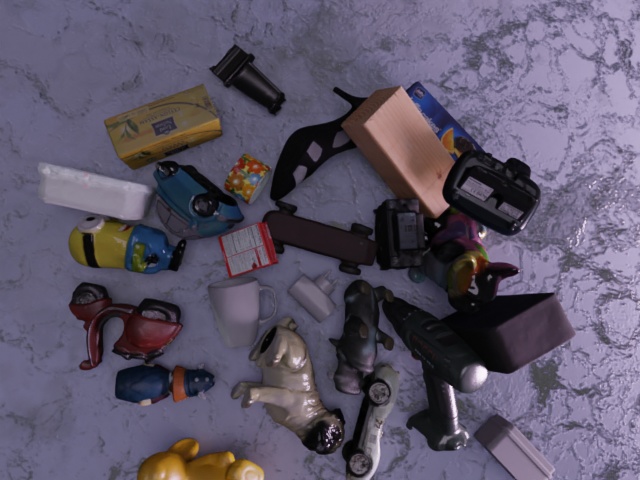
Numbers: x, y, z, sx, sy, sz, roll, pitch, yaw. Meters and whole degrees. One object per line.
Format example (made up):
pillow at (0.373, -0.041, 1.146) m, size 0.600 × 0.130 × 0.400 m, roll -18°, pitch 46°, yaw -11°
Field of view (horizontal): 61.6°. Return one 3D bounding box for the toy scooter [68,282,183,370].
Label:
toy scooter at (-0.318, 0.151, 0.860) m, size 0.184 × 0.075 × 0.135 m, roll 14°, pitch 83°, yaw -1°

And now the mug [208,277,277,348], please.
mug at (-0.125, 0.118, 0.885) m, size 0.110 × 0.081 × 0.107 m, roll -6°, pitch 97°, yaw -12°

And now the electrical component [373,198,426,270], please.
electrical component at (0.130, -0.009, 0.891) m, size 0.058 × 0.134 × 0.115 m, roll -5°, pitch 83°, yaw -7°

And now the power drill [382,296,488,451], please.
power drill at (0.177, 0.215, 0.868) m, size 0.086 × 0.232 × 0.207 m, roll -8°, pitch 106°, yaw -24°

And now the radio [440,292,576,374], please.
radio at (0.278, 0.141, 0.846) m, size 0.131 × 0.229 × 0.073 m, roll -24°, pitch 88°, yaw -13°

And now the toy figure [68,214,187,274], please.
toy figure at (-0.313, 0.013, 0.871) m, size 0.180 × 0.082 × 0.089 m, roll 16°, pitch 82°, yaw -7°

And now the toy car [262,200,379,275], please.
toy car at (-0.002, -0.003, 0.918) m, size 0.202 × 0.053 × 0.089 m, roll 15°, pitch 88°, yaw 0°

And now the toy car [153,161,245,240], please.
toy car at (-0.214, -0.054, 0.879) m, size 0.162 × 0.109 × 0.103 m, roll 38°, pitch 99°, yaw 7°

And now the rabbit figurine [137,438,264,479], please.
rabbit figurine at (-0.192, 0.358, 0.811) m, size 0.173 × 0.162 × 0.122 m, roll 25°, pitch 84°, yaw -25°

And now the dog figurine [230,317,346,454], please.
dog figurine at (-0.024, 0.239, 0.880) m, size 0.190 × 0.121 × 0.172 m, roll 31°, pitch 85°, yaw -16°

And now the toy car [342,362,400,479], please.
toy car at (0.083, 0.303, 0.885) m, size 0.056 × 0.073 × 0.201 m, roll 17°, pitch 83°, yaw -3°

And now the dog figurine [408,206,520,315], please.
dog figurine at (0.233, 0.020, 0.858) m, size 0.108 × 0.219 × 0.191 m, roll 16°, pitch 84°, yaw -8°

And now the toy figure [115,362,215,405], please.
toy figure at (-0.248, 0.230, 0.868) m, size 0.154 × 0.058 × 0.064 m, roll 2°, pitch 91°, yaw -10°

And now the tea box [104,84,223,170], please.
tea box at (-0.254, -0.184, 0.888) m, size 0.170 × 0.098 × 0.068 m, roll -24°, pitch 87°, yaw -6°

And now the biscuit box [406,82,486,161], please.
biscuit box at (0.214, -0.183, 0.954) m, size 0.063 × 0.059 × 0.202 m, roll -44°, pitch 90°, yaw -8°

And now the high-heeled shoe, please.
high-heeled shoe at (0.025, -0.150, 0.942) m, size 0.145 × 0.086 × 0.248 m, roll 30°, pitch 100°, yaw -32°

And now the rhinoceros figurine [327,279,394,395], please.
rhinoceros figurine at (0.060, 0.155, 0.883) m, size 0.073 × 0.112 × 0.190 m, roll 21°, pitch 67°, yaw -32°

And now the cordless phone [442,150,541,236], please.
cordless phone at (0.290, -0.105, 0.882) m, size 0.147 × 0.088 × 0.184 m, roll 29°, pitch 42°, yaw 2°

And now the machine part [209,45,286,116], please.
machine part at (-0.119, -0.277, 0.941) m, size 0.139 × 0.039 × 0.084 m, roll 43°, pitch 76°, yaw 1°
